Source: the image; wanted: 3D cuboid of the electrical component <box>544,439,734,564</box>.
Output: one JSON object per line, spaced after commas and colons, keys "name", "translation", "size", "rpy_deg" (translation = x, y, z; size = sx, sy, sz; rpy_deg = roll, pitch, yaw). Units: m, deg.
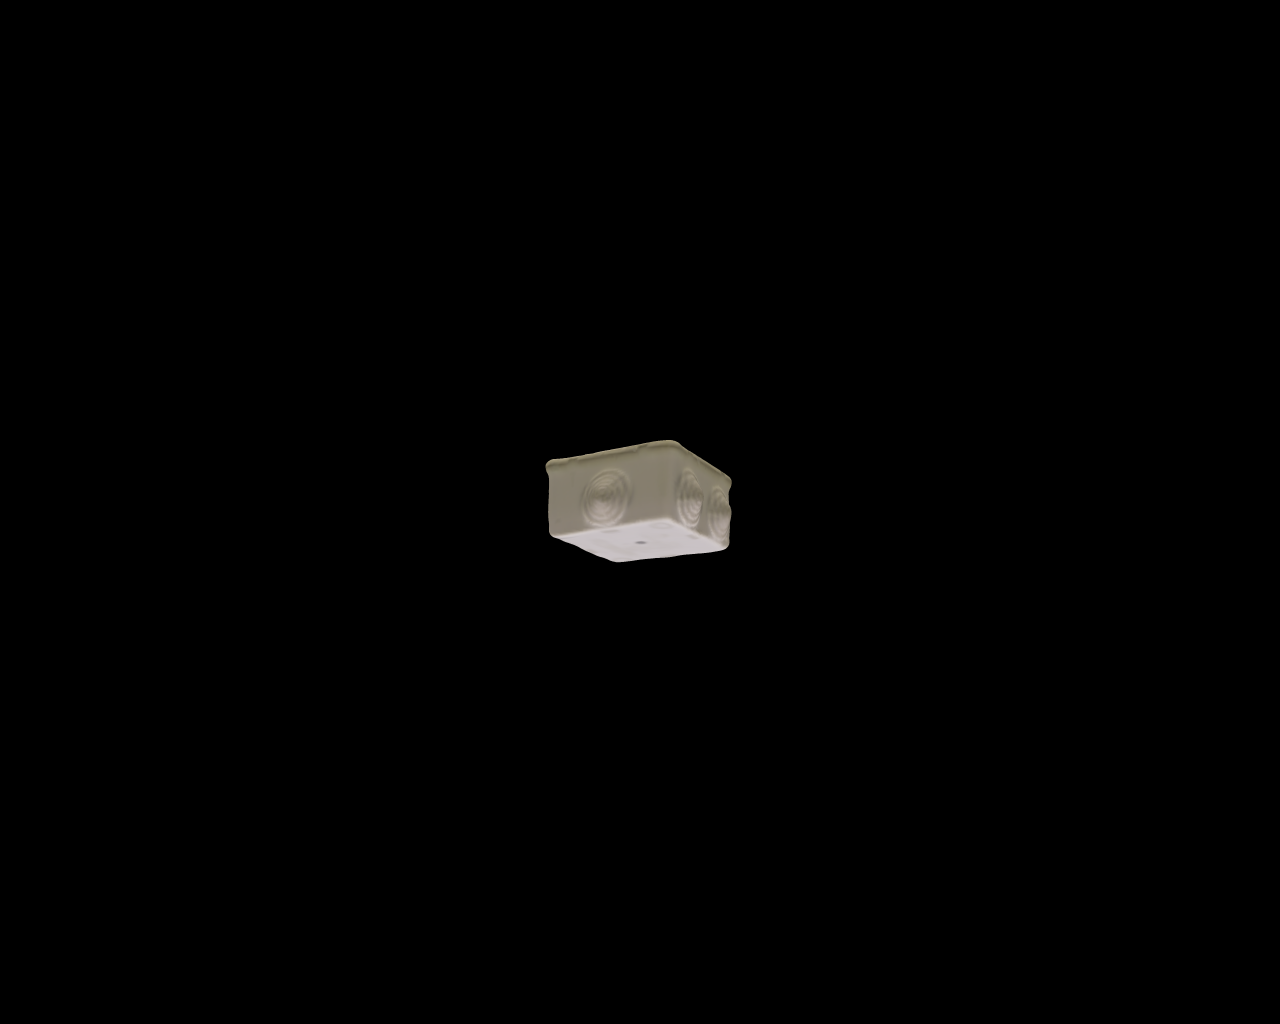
{"name": "electrical component", "translation": [0.001, -0.003, 0.650], "size": [0.100, 0.048, 0.099], "rpy_deg": [-8, -18, 27]}
